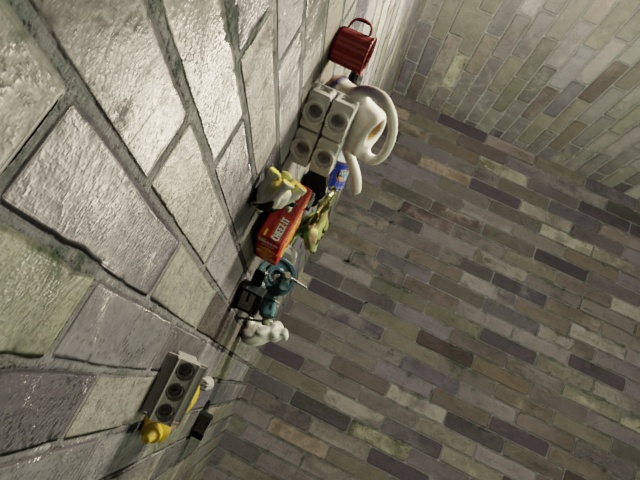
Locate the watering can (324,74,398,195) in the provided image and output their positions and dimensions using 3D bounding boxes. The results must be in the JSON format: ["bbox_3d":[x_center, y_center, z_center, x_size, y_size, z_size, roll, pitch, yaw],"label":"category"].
[{"bbox_3d":[0.075,-0.262,1.271,0.105,0.226,0.340,-36,166,-28],"label":"watering can"}]

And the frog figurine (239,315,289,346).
[{"bbox_3d":[-0.193,0.328,1.791,0.125,0.160,0.134,-60,174,-29],"label":"frog figurine"}]

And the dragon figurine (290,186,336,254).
[{"bbox_3d":[0.006,-0.091,1.811,0.238,0.122,0.420,-52,-169,44],"label":"dragon figurine"}]
